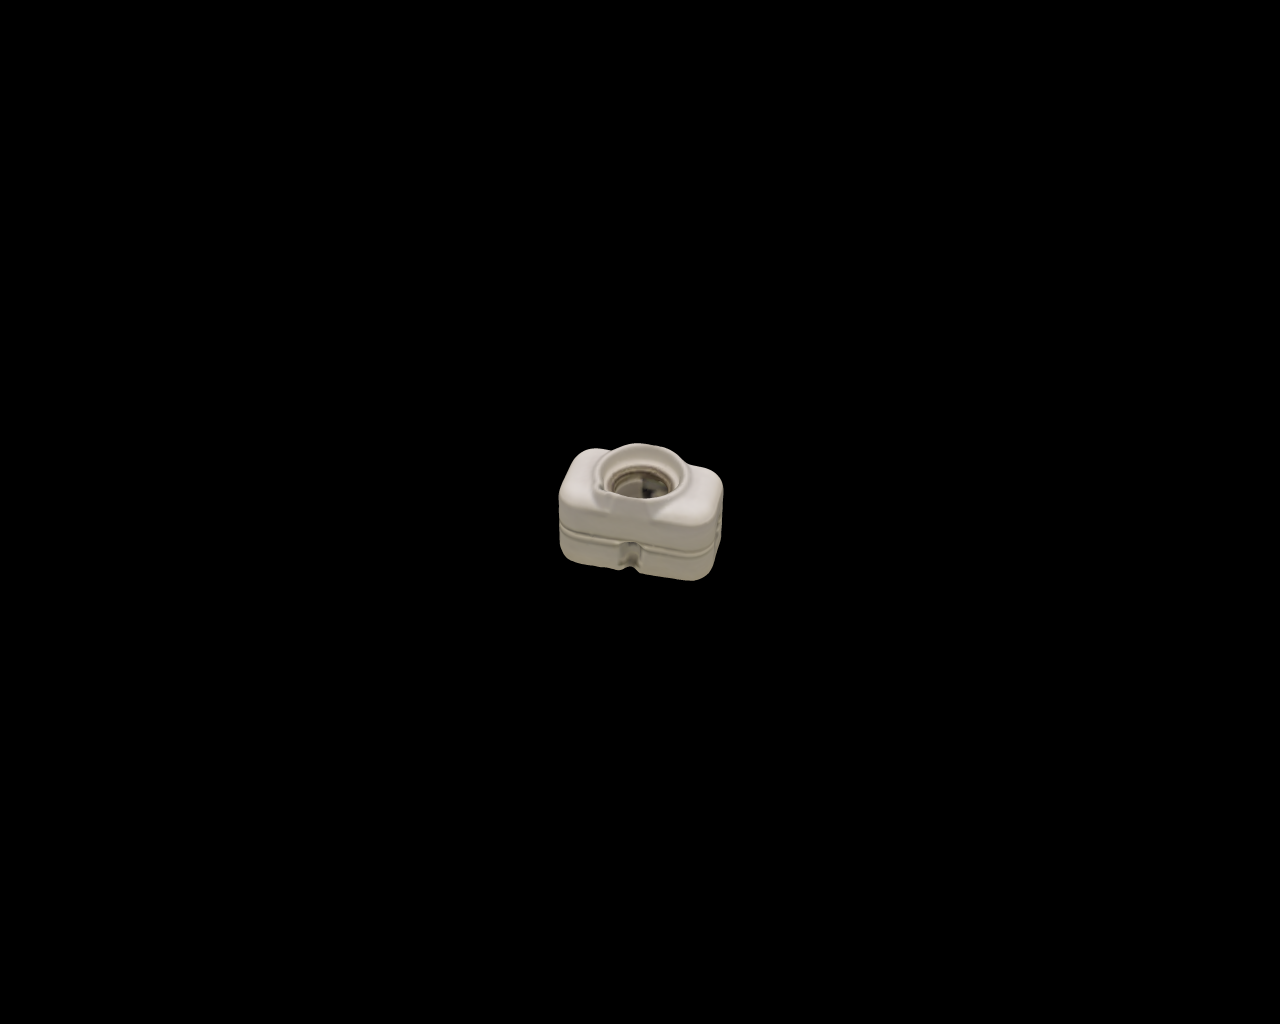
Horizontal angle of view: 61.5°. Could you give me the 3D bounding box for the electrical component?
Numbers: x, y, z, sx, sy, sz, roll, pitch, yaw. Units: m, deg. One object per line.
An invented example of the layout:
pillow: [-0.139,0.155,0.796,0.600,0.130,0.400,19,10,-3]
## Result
electrical component: [0.001,-0.003,0.650,0.095,0.059,0.054,10,43,11]
